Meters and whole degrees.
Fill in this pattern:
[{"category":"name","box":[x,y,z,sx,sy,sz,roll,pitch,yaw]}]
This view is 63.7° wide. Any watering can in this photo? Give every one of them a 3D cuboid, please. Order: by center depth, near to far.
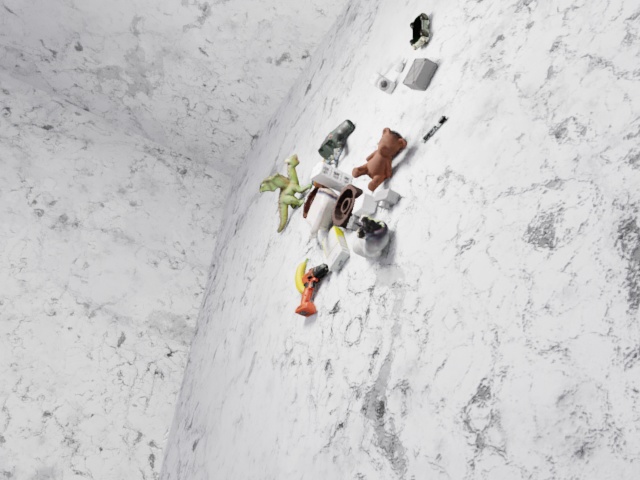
[{"category":"watering can","box":[0.006,-0.106,2.100,0.347,0.104,0.225,-173,105,-87]}]

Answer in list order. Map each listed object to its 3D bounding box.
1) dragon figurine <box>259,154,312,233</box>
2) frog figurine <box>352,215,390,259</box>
[{"category":"dragon figurine","box":[-0.194,-0.239,2.580,0.407,0.241,0.124,-59,26,11]},{"category":"frog figurine","box":[0.168,0.009,1.692,0.141,0.123,0.155,-103,5,-45]}]
